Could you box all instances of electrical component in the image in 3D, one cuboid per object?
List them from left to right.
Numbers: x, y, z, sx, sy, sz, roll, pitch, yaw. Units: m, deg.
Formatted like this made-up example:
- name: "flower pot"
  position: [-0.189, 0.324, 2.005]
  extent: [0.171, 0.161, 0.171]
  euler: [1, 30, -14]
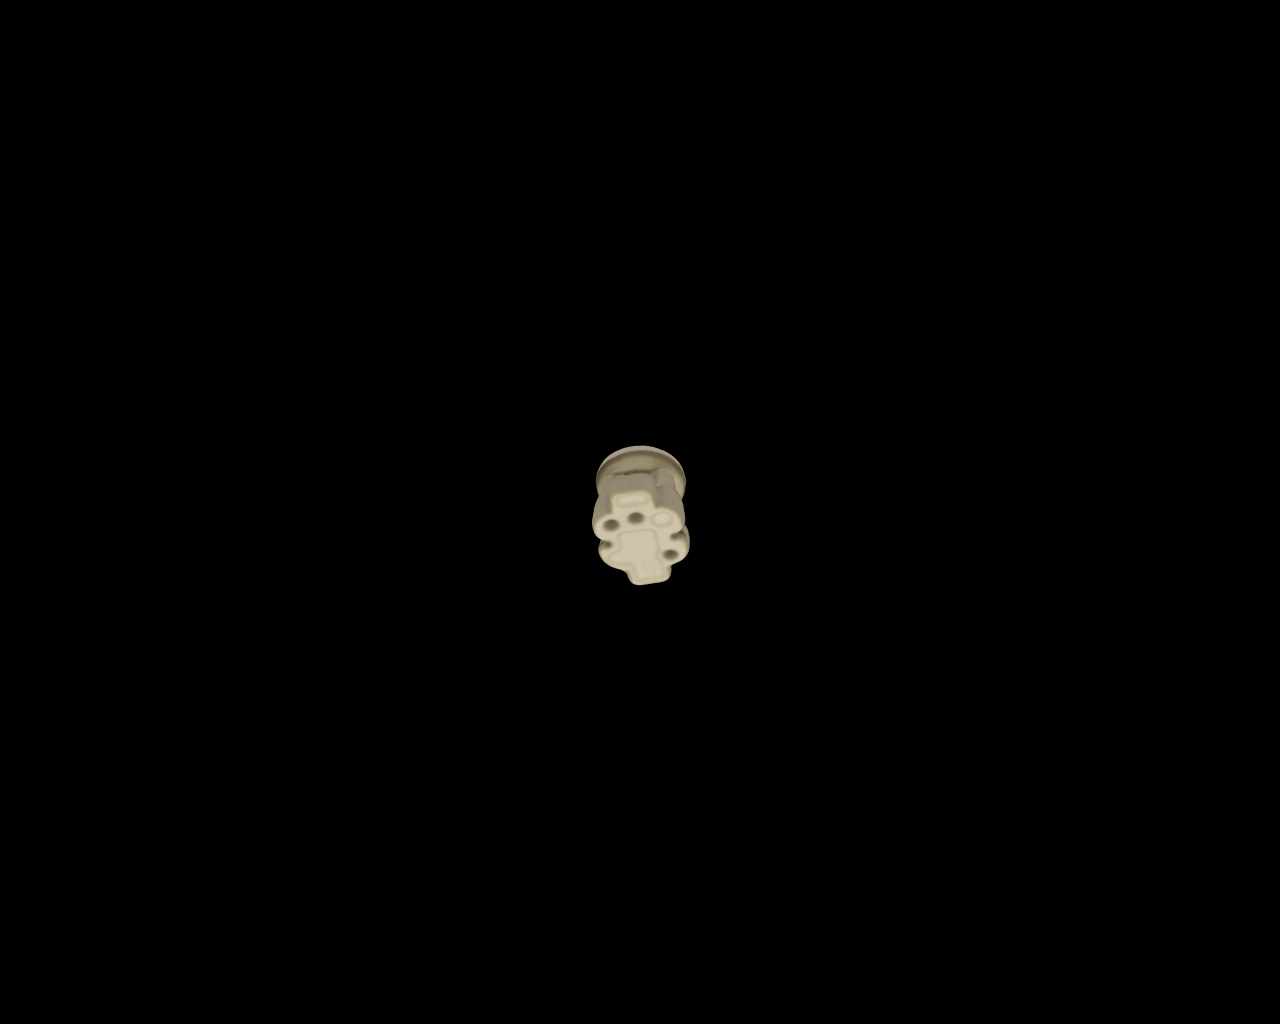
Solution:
- name: "electrical component"
  position: [0.001, -0.003, 0.650]
  extent: [0.058, 0.078, 0.057]
  euler: [-7, 43, 7]
